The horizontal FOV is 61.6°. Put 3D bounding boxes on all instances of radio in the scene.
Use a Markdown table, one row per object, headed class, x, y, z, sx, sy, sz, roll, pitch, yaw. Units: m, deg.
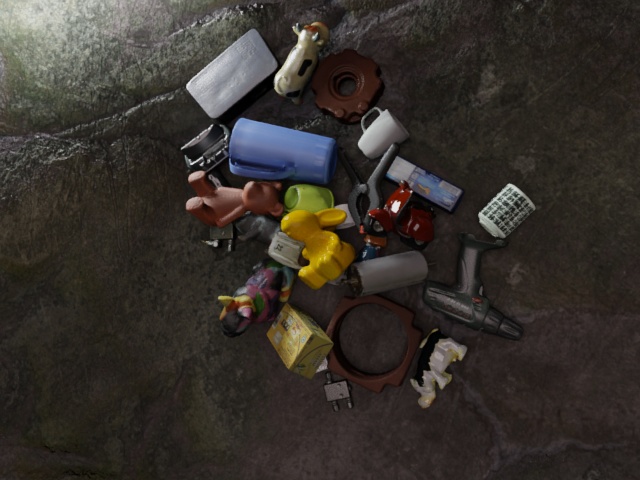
| class | x | y | z | sx | sy | sz | roll | pitch | yaw |
| --- | --- | --- | --- | --- | --- | --- | --- | --- | --- |
| radio | -0.207 | -0.402 | 1.349 | 0.229 | 0.073 | 0.131 | -38 | 80 | 9 |

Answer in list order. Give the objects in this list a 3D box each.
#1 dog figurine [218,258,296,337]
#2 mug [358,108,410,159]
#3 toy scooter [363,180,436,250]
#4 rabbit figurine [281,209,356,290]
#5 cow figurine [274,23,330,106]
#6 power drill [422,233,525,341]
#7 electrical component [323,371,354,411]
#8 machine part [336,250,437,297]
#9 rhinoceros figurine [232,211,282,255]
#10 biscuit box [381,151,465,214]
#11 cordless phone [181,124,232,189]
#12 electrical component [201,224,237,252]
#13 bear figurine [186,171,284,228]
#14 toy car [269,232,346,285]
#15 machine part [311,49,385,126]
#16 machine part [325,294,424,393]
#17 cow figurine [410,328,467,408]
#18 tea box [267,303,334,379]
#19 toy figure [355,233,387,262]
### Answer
| class | x | y | z | sx | sy | sz | roll | pitch | yaw |
| --- | --- | --- | --- | --- | --- | --- | --- | --- | --- |
| dog figurine | -0.148 | 0.127 | 1.221 | 0.108 | 0.219 | 0.191 | 33 | 94 | 10 |
| mug | 0.136 | -0.248 | 1.255 | 0.107 | 0.081 | 0.109 | -42 | 85 | 17 |
| toy scooter | 0.192 | -0.057 | 1.189 | 0.184 | 0.075 | 0.135 | 16 | 103 | -29 |
| rabbit figurine | -0.002 | -0.004 | 1.176 | 0.173 | 0.122 | 0.162 | 44 | 63 | -3 |
| cow figurine | -0.044 | -0.431 | 1.285 | 0.085 | 0.127 | 0.195 | 33 | 96 | 10 |
| power drill | 0.355 | 0.095 | 1.186 | 0.232 | 0.086 | 0.207 | 15 | 97 | 16 |
| electrical component | 0.043 | 0.352 | 1.260 | 0.063 | 0.021 | 0.094 | -16 | 82 | 11 |
| machine part | 0.149 | 0.074 | 1.189 | 0.243 | 0.079 | 0.079 | -11 | 82 | -21 |
| rhinoceros figurine | -0.149 | -0.040 | 1.307 | 0.190 | 0.073 | 0.112 | 35 | 95 | 13 |
| biscuit box | 0.230 | -0.131 | 1.233 | 0.203 | 0.063 | 0.059 | 31 | 92 | 13 |
| cordless phone | -0.244 | -0.184 | 1.347 | 0.146 | 0.089 | 0.184 | -35 | 90 | 8 |
| electrical component | -0.251 | -0.023 | 1.343 | 0.078 | 0.045 | 0.102 | 5 | 86 | 15 |
| bear figurine | -0.188 | -0.097 | 1.225 | 0.196 | 0.131 | 0.120 | -12 | 55 | 15 |
| toy car | -0.022 | 0.043 | 1.255 | 0.202 | 0.056 | 0.073 | 23 | 88 | -10 |
| machine part | 0.065 | -0.369 | 1.292 | 0.180 | 0.056 | 0.179 | -1 | 84 | 13 |
| machine part | 0.119 | 0.226 | 1.220 | 0.201 | 0.087 | 0.201 | 23 | 93 | 14 |
| cow figurine | 0.248 | 0.285 | 1.195 | 0.098 | 0.068 | 0.167 | 33 | 90 | 18 |
| tea box | -0.049 | 0.224 | 1.216 | 0.068 | 0.170 | 0.098 | 30 | 96 | -29 |
| toy figure | 0.120 | 0.022 | 1.250 | 0.064 | 0.057 | 0.154 | 19 | 86 | 10 |
